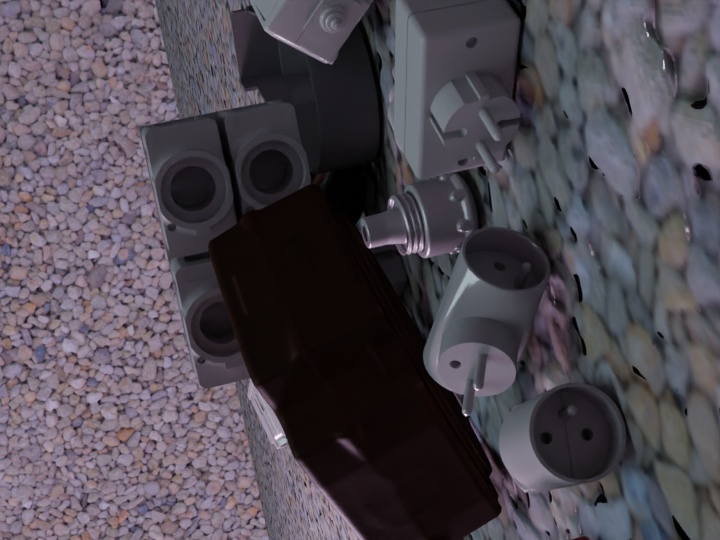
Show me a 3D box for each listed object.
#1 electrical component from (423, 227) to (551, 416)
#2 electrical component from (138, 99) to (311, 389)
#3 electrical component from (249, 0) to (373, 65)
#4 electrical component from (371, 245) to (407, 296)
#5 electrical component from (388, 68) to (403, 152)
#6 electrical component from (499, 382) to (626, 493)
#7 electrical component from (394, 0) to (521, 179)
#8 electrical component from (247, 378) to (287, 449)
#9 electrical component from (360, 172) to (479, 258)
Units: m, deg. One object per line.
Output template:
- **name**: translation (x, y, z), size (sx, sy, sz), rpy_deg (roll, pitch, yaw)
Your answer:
- **electrical component**: translation (0.058, 0.033, 0.513), size (0.079, 0.043, 0.077), rpy_deg (-75, 1, -46)
- **electrical component**: translation (-0.085, -0.019, 0.770), size (0.060, 0.105, 0.186), rpy_deg (-143, 41, -72)
- **electrical component**: translation (-0.035, -0.182, 0.689), size (0.061, 0.061, 0.096), rpy_deg (-52, 39, 23)
- **electrical component**: translation (0.000, 0.000, 0.800), size (0.048, 0.055, 0.066), rpy_deg (109, 146, -68)
- **electrical component**: translation (0.032, -0.091, 0.601), size (0.035, 0.035, 0.061), rpy_deg (93, 163, -54)
- **electrical component**: translation (0.088, 0.080, 0.499), size (0.081, 0.043, 0.043), rpy_deg (118, 137, -73)
- **electrical component**: translation (0.050, -0.076, 0.496), size (0.083, 0.047, 0.075), rpy_deg (89, 164, -47)
- **electrical component**: translation (-0.034, 0.098, 0.925), size (0.060, 0.105, 0.186), rpy_deg (63, 166, 11)
- **electrical component**: translation (0.032, -0.027, 0.599), size (0.048, 0.062, 0.048), rpy_deg (167, 90, -79)
